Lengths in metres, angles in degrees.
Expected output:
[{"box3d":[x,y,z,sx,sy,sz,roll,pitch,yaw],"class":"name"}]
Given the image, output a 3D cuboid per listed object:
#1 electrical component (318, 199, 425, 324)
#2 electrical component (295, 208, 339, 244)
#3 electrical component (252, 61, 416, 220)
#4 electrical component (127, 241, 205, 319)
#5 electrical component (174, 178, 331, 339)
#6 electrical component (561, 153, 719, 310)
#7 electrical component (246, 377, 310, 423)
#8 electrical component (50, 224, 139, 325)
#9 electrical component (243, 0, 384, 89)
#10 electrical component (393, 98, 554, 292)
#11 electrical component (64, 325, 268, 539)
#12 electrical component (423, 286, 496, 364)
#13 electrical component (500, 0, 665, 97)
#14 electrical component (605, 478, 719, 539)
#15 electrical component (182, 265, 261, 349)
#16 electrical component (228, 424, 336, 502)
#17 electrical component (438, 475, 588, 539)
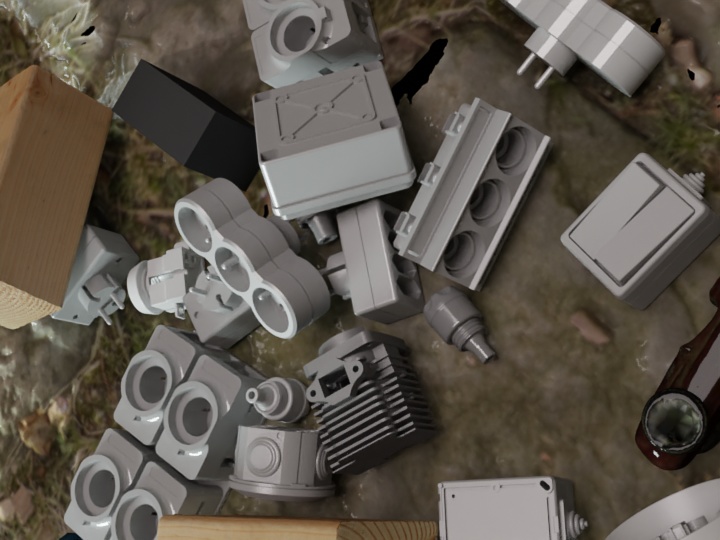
[{"box3d":[0.000,0.000,0.827,0.076,0.047,0.083,-20,69,26],"class":"electrical component"},{"box3d":[-0.037,-0.051,0.865,0.048,0.048,0.062,-30,74,23],"class":"electrical component"},{"box3d":[-0.022,-0.100,0.814,0.109,0.056,0.108,-15,38,2],"class":"electrical component"},{"box3d":[-0.166,0.011,0.928,0.055,0.048,0.066,-14,72,20],"class":"electrical component"},{"box3d":[-0.072,-0.018,0.831,0.138,0.074,0.052,46,145,12],"class":"electrical component"},{"box3d":[0.190,-0.030,0.710,0.096,0.061,0.061,-48,60,14],"class":"electrical component"},{"box3d":[-0.066,0.100,0.836,0.035,0.061,0.035,-7,76,30],"class":"electrical component"},{"box3d":[-0.237,0.017,0.968,0.083,0.047,0.075,-50,59,12],"class":"electrical component"},{"box3d":[-0.049,-0.232,0.901,0.089,0.062,0.150,-24,68,25],"class":"electrical component"},{"box3d":[0.078,-0.056,0.781,0.063,0.079,0.121,32,97,55],"class":"electrical component"},{"box3d":[-0.159,0.151,0.882,0.105,0.060,0.186,29,95,33],"class":"electrical component"},{"box3d":[0.075,0.042,0.780,0.035,0.035,0.061,-47,63,14],"class":"electrical component"},{"box3d":[0.144,-0.165,0.774,0.073,0.052,0.138,-51,59,12],"class":"electrical component"},{"box3d":[0.197,0.165,0.643,0.099,0.099,0.064,-33,70,21],"class":"electrical component"},{"box3d":[-0.107,0.017,0.870,0.083,0.076,0.047,-37,63,17],"class":"electrical component"},{"box3d":[-0.057,0.144,0.808,0.080,0.080,0.051,1,83,32],"class":"electrical component"},{"box3d":[0.107,0.171,0.719,0.096,0.061,0.061,-8,75,24],"class":"electrical component"}]
